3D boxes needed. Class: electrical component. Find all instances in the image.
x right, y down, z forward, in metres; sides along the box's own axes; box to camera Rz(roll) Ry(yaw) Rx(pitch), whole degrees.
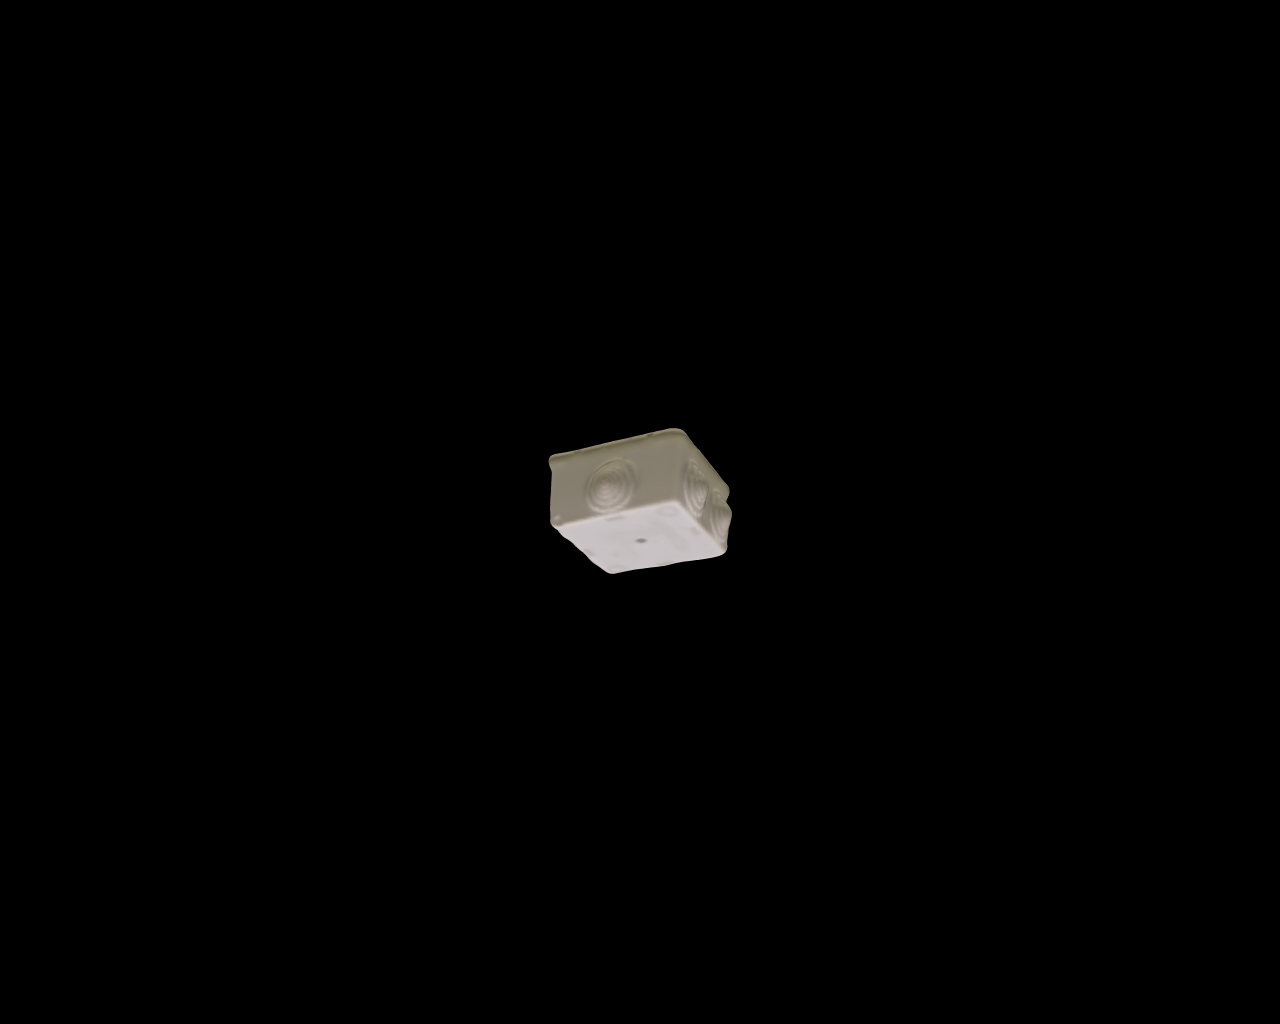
[{"bbox_3d":[0.001,-0.003,0.650,0.100,0.048,0.099,-11,-29,21],"label":"electrical component"}]
